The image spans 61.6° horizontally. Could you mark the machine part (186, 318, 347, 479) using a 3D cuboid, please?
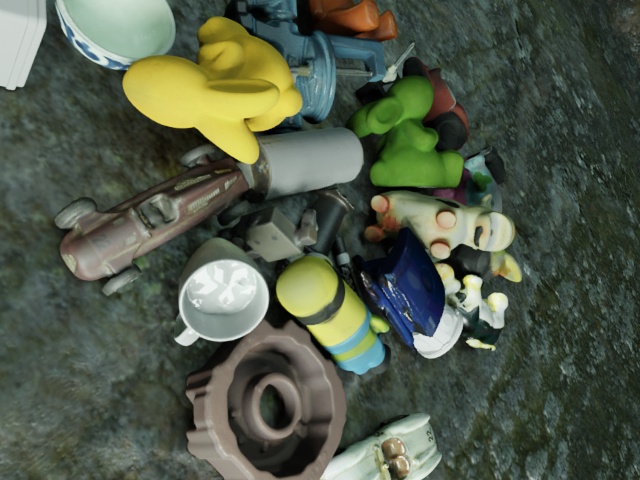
[{"bbox_3d":[-0.052,0.171,0.555,0.179,0.056,0.179,19,60,-37],"label":"machine part"}]

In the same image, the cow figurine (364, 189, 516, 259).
[{"bbox_3d":[0.175,-0.024,0.763,0.127,0.195,0.085,-36,134,-60],"label":"cow figurine"}]

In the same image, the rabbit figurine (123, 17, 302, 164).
[{"bbox_3d":[-0.112,-0.147,0.559,0.162,0.121,0.173,43,35,25],"label":"rabbit figurine"}]

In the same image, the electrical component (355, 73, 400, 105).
[{"bbox_3d":[0.120,-0.231,0.888,0.119,0.048,0.074,-24,89,-43],"label":"electrical component"}]

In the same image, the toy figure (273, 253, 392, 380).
[{"bbox_3d":[0.022,0.091,0.624,0.082,0.089,0.180,-42,111,-14],"label":"toy figure"}]

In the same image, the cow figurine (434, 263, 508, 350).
[{"bbox_3d":[0.213,0.103,0.817,0.167,0.068,0.098,30,60,-28],"label":"cow figurine"}]

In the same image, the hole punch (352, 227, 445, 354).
[{"bbox_3d":[0.109,0.058,0.684,0.142,0.092,0.116,57,8,-22],"label":"hole punch"}]

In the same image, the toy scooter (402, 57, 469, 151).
[{"bbox_3d":[0.202,-0.248,0.949,0.183,0.075,0.135,53,25,-21],"label":"toy scooter"}]

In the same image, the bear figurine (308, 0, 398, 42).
[{"bbox_3d":[0.029,-0.390,0.808,0.120,0.132,0.195,-12,94,-61],"label":"bear figurine"}]

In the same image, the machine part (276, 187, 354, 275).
[{"bbox_3d":[-0.001,-0.002,0.683,0.084,0.039,0.139,31,63,-19],"label":"machine part"}]

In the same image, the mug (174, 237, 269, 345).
[{"bbox_3d":[-0.104,0.049,0.536,0.080,0.109,0.107,32,10,-21],"label":"mug"}]

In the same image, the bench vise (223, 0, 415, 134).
[{"bbox_3d":[-0.005,-0.252,0.720,0.240,0.129,0.223,-5,83,-25],"label":"bench vise"}]

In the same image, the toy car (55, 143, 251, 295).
[{"bbox_3d":[-0.154,-0.028,0.531,0.202,0.053,0.089,-33,93,-30],"label":"toy car"}]

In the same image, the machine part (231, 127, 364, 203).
[{"bbox_3d":[-0.025,-0.099,0.679,0.243,0.079,0.079,-17,84,-43],"label":"machine part"}]

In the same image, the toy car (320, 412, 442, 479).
[{"bbox_3d":[0.068,0.260,0.622,0.201,0.056,0.073,-9,78,-44],"label":"toy car"}]

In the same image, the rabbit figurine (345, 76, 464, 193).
[{"bbox_3d":[0.118,-0.160,0.799,0.159,0.121,0.170,2,89,-26],"label":"rabbit figurine"}]

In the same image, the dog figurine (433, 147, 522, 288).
[{"bbox_3d":[0.265,-0.031,0.892,0.191,0.109,0.219,-29,101,-55],"label":"dog figurine"}]

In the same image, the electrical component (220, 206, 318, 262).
[{"bbox_3d":[-0.052,-0.008,0.607,0.078,0.102,0.045,42,44,-33],"label":"electrical component"}]
